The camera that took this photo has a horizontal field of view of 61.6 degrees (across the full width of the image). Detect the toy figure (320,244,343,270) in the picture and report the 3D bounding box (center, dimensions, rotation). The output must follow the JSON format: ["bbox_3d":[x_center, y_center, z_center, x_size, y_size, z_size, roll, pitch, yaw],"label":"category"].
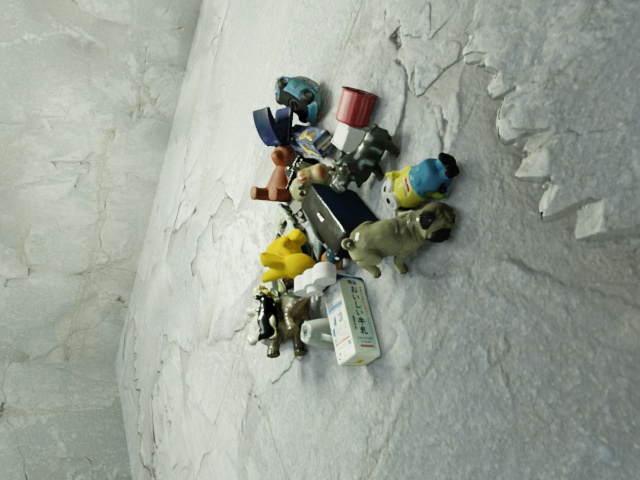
[{"bbox_3d":[0.024,0.061,1.353,0.058,0.064,0.154,-52,-11,-45],"label":"toy figure"}]

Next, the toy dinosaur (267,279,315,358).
[{"bbox_3d":[-0.095,0.227,1.502,0.471,0.105,0.199,127,145,-47],"label":"toy dinosaur"}]

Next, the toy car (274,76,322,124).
[{"bbox_3d":[-0.052,-0.423,1.571,0.162,0.103,0.109,36,151,12],"label":"toy car"}]

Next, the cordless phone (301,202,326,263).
[{"bbox_3d":[-0.004,-0.005,1.432,0.147,0.089,0.184,-115,25,-43],"label":"cordless phone"}]

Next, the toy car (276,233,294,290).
[{"bbox_3d":[-0.111,0.059,1.614,0.089,0.053,0.202,-65,35,32],"label":"toy car"}]

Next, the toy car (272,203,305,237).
[{"bbox_3d":[-0.099,-0.039,1.610,0.202,0.056,0.073,56,130,49],"label":"toy car"}]

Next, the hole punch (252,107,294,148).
[{"bbox_3d":[-0.138,-0.328,1.554,0.142,0.092,0.115,8,98,57],"label":"hole punch"}]

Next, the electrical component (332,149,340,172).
[{"bbox_3d":[0.059,-0.195,1.414,0.063,0.021,0.094,-60,36,32],"label":"electrical component"}]

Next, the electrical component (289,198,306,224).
[{"bbox_3d":[-0.054,-0.094,1.564,0.078,0.045,0.102,-46,40,3],"label":"electrical component"}]

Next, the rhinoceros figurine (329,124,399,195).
[{"bbox_3d":[0.098,-0.181,1.257,0.190,0.112,0.073,-50,44,31],"label":"rhinoceros figurine"}]

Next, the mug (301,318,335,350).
[{"bbox_3d":[0.014,0.232,1.301,0.110,0.107,0.080,19,101,61],"label":"mug"}]

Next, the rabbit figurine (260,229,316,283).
[{"bbox_3d":[-0.079,0.051,1.389,0.173,0.162,0.121,30,125,56],"label":"rabbit figurine"}]

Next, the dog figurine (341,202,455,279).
[{"bbox_3d":[0.154,-0.018,1.069,0.190,0.172,0.121,-51,52,52],"label":"dog figurine"}]

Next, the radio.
[{"bbox_3d":[0.059,-0.045,1.267,0.230,0.131,0.073,58,133,48],"label":"radio"}]

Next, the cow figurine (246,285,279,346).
[{"bbox_3d":[-0.146,0.189,1.415,0.098,0.068,0.167,-37,50,49],"label":"cow figurine"}]

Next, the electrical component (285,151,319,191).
[{"bbox_3d":[-0.061,-0.190,1.556,0.119,0.075,0.048,-63,33,12],"label":"electrical component"}]

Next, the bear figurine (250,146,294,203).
[{"bbox_3d":[-0.126,-0.213,1.637,0.120,0.132,0.195,9,96,37],"label":"bear figurine"}]

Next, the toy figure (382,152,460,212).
[{"bbox_3d":[0.204,-0.110,1.091,0.180,0.089,0.082,-29,44,44],"label":"toy figure"}]

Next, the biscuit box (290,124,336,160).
[{"bbox_3d":[-0.031,-0.283,1.528,0.063,0.059,0.203,-46,31,-9],"label":"biscuit box"}]

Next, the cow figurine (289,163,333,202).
[{"bbox_3d":[-0.026,-0.153,1.414,0.195,0.127,0.085,-29,75,65],"label":"cow figurine"}]
